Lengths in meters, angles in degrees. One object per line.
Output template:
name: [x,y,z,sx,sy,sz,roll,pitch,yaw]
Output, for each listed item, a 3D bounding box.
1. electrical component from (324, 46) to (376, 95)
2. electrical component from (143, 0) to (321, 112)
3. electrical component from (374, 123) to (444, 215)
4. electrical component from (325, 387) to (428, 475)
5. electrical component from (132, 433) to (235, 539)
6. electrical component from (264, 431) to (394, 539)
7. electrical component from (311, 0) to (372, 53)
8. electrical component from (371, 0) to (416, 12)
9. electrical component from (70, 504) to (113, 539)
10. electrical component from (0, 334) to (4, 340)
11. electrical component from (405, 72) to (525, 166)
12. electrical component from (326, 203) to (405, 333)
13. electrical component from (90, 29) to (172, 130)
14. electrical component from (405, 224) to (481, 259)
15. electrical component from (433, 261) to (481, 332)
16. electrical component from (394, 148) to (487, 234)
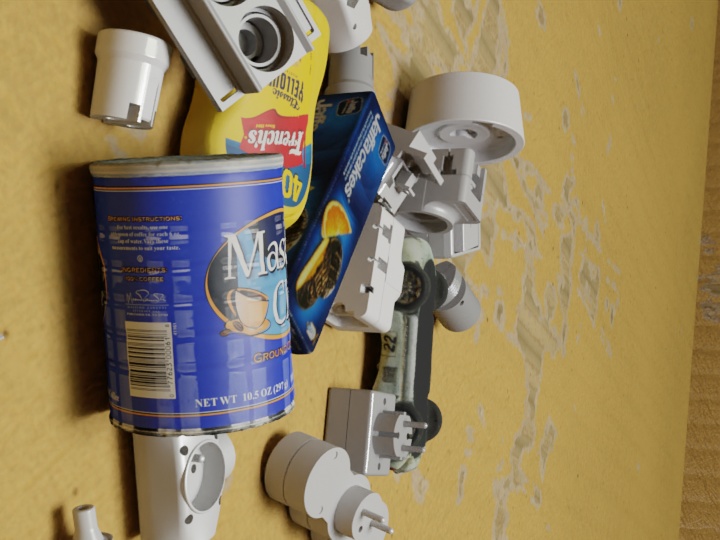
electrical component: [-0.007,-0.146,0.829,0.040,0.040,0.046,35,54,-61]
electrical component: [-0.086,-0.159,0.588,0.079,0.063,0.121,-43,117,-24]
electrical component: [0.020,-0.082,0.855,0.063,0.081,0.042,-56,145,-13]
electrical component: [0.017,0.129,0.846,0.047,0.077,0.065,22,71,-63]
electrical component: [-0.100,0.114,0.637,0.079,0.044,0.077,-19,109,-63]
electrical component: [-0.009,0.174,0.785,0.052,0.074,0.138,-58,143,-23]
electrical component: [-0.017,-0.216,0.798,0.077,0.043,0.079,67,35,-41]
electrical component: [0.016,-0.257,0.867,0.077,0.043,0.079,3,88,-65]
electrical component: [-0.141,0.153,0.563,0.035,0.035,0.061,-23,109,-63]
electrical component: [-0.184,0.011,0.430,0.042,0.064,0.081,-27,115,-60]
electrical component: [0.094,-0.140,0.968,0.108,0.108,0.060,34,55,-61]
electrical component: [0.000,0.000,0.836,0.056,0.050,0.089,37,58,-60]
electrical component: [-0.125,-0.102,0.580,0.040,0.040,0.046,14,84,-64]
electrical component: [0.079,-0.045,0.988,0.096,0.061,0.061,-15,104,-64]
electrical component: [0.083,0.023,1.020,0.081,0.043,0.043,50,47,-54]
electrical component: [0.055,-0.065,0.903,0.050,0.089,0.055,41,54,-58]
